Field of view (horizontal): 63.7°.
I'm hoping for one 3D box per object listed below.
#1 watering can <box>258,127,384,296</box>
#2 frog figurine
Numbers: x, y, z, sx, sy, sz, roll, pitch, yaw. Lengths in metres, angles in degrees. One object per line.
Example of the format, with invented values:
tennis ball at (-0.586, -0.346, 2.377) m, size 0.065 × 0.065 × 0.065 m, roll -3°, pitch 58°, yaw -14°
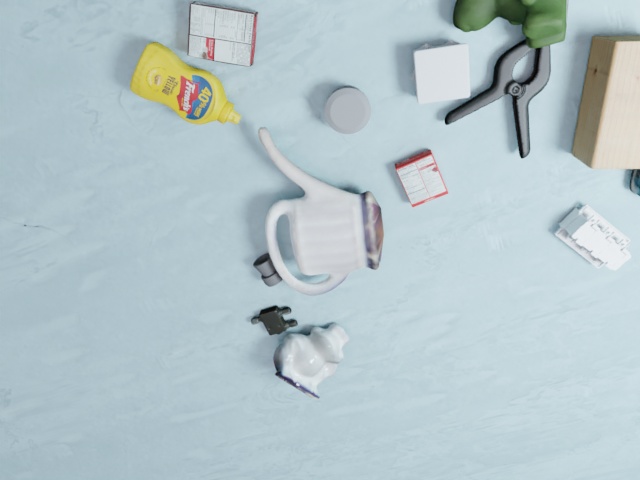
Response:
watering can at (0.003, -0.048, 0.959) m, size 0.224 × 0.106 × 0.341 m, roll -6°, pitch 114°, yaw 5°
frog figurine at (-0.018, 0.242, 1.109) m, size 0.137 × 0.121 × 0.161 m, roll 34°, pitch 76°, yaw -3°
